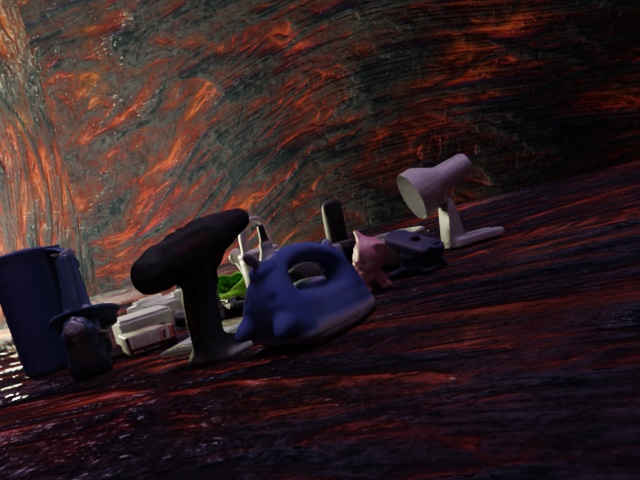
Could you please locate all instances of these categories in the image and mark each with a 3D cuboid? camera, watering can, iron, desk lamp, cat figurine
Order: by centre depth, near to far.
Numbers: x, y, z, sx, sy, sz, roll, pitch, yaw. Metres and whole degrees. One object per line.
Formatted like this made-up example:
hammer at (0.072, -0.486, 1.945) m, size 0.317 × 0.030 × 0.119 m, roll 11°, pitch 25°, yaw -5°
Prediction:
iron at (-0.011, 0.063, 0.832) m, size 0.118 × 0.141 × 0.259 m, roll -12°, pitch 4°, yaw 40°
cat figurine at (0.088, 0.036, 1.059) m, size 0.067 × 0.118 × 0.127 m, roll -15°, pitch 3°, yaw -9°
camera at (-0.035, 0.070, 1.181) m, size 0.142 × 0.101 × 0.137 m, roll -13°, pitch 4°, yaw 27°
watering can at (-0.146, 0.042, 1.341) m, size 0.172 × 0.194 × 0.101 m, roll -13°, pitch 4°, yaw 21°
desk lamp at (0.303, -0.087, 1.359) m, size 0.203 × 0.213 × 0.118 m, roll -15°, pitch 4°, yaw -10°

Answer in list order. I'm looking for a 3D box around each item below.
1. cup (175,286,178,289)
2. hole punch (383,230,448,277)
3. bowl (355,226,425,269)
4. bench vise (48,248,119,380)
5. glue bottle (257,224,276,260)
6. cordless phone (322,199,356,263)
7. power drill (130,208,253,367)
cup at (-0.369, 0.133, 1.679) m, size 0.117 × 0.095 × 0.092 m, roll -13°, pitch 4°, yaw 21°
hole punch at (0.190, 0.019, 1.138) m, size 0.100 × 0.091 × 0.109 m, roll -13°, pitch 4°, yaw 34°
bowl at (0.168, 0.023, 1.317) m, size 0.167 × 0.075 × 0.167 m, roll -15°, pitch 3°, yaw 1°
bench vise at (-0.409, 0.118, 1.001) m, size 0.122 × 0.220 × 0.206 m, roll -17°, pitch 4°, yaw -33°
glue bottle at (-0.075, 0.058, 0.933) m, size 0.037 × 0.173 × 0.078 m, roll -14°, pitch 4°, yaw 9°
cordless phone at (0.012, 0.005, 1.344) m, size 0.148 × 0.185 × 0.094 m, roll -17°, pitch 4°, yaw -34°
power drill at (-0.164, 0.068, 0.848) m, size 0.075 × 0.208 × 0.230 m, roll -12°, pitch 4°, yaw 35°
